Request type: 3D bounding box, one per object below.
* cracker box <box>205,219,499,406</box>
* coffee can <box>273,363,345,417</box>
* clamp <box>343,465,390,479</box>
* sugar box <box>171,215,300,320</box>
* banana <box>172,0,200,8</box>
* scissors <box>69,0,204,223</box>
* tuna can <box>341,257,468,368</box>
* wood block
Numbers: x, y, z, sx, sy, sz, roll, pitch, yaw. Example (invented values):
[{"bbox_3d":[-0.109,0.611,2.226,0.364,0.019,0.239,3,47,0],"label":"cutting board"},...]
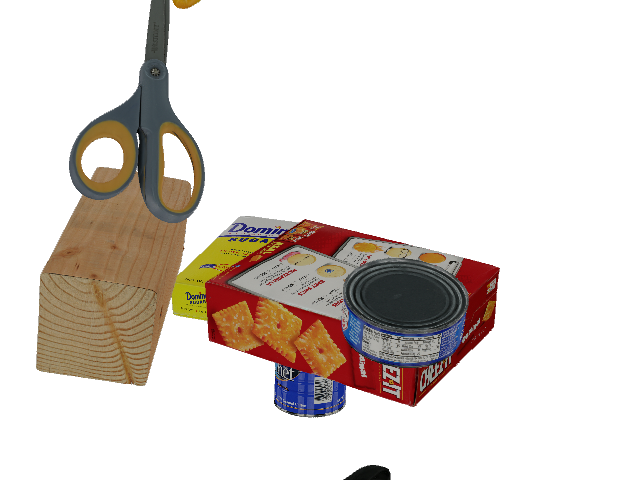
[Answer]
[{"bbox_3d":[0.029,0.059,0.961,0.214,0.072,0.163,15,29,30],"label":"cracker box"},{"bbox_3d":[-0.013,0.160,1.482,0.103,0.140,0.103,1,17,-1],"label":"coffee can"},{"bbox_3d":[-0.038,0.200,0.633,0.210,0.036,0.164,-5,28,1],"label":"clamp"},{"bbox_3d":[-0.079,0.028,1.140,0.093,0.048,0.176,8,29,18],"label":"sugar box"},{"bbox_3d":[-0.078,-0.258,1.013,0.197,0.070,0.037,-22,-27,-46],"label":"banana"},{"bbox_3d":[-0.129,-0.103,0.714,0.096,0.202,0.016,-6,-21,-24],"label":"scissors"},{"bbox_3d":[0.057,0.049,0.731,0.086,0.034,0.086,2,32,-2],"label":"tuna can"},{"bbox_3d":[-0.170,0.023,0.908,0.090,0.091,0.206,9,26,-4],"label":"wood block"}]
